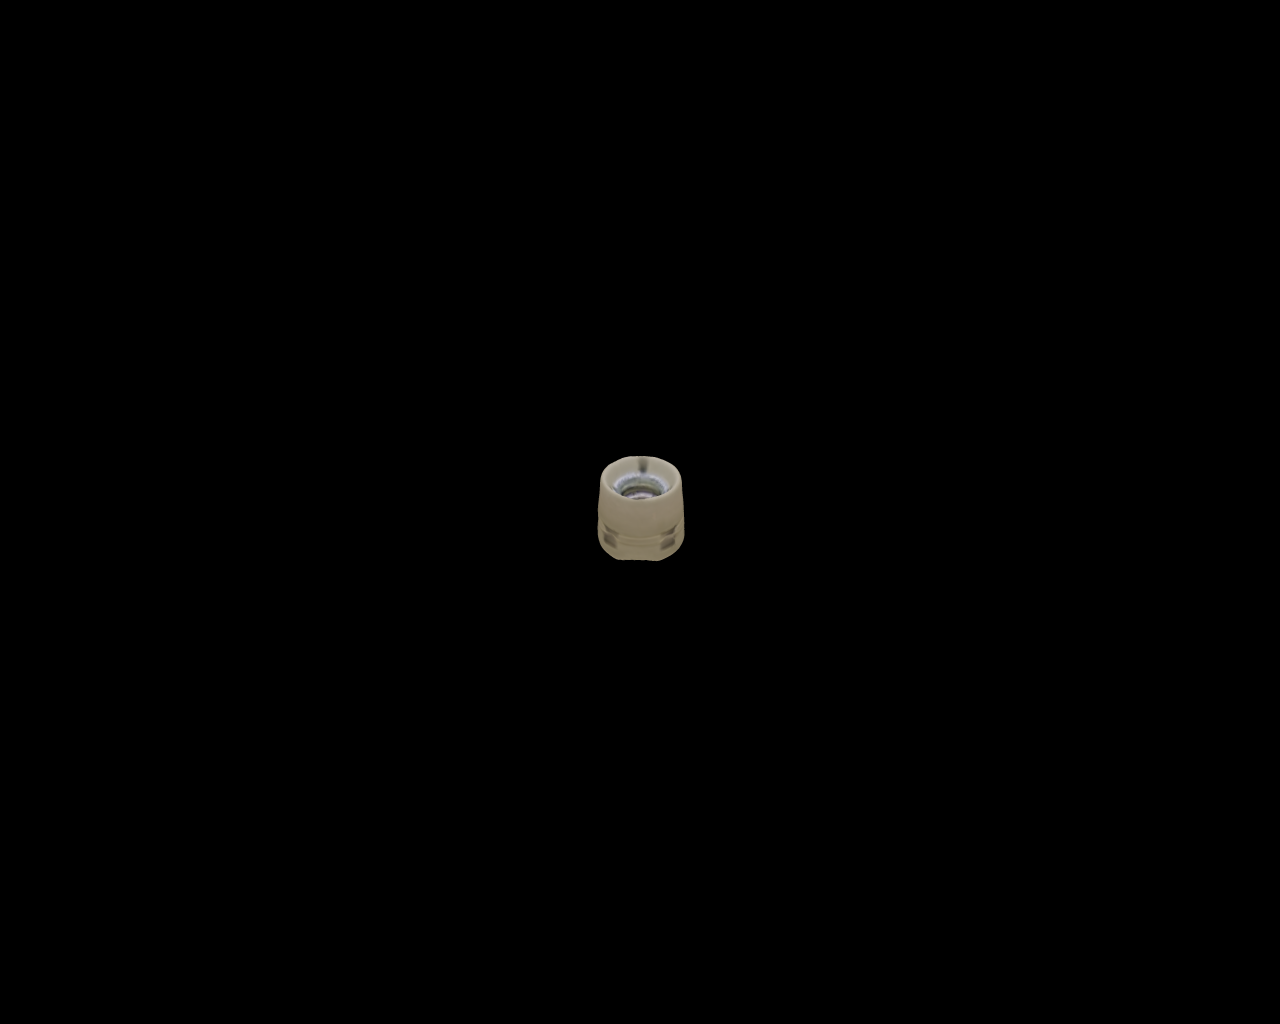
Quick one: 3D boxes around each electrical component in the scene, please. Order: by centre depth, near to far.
[{"bbox_3d":[0.001,-0.003,0.650,0.055,0.047,0.055,0,37,0],"label":"electrical component"}]
